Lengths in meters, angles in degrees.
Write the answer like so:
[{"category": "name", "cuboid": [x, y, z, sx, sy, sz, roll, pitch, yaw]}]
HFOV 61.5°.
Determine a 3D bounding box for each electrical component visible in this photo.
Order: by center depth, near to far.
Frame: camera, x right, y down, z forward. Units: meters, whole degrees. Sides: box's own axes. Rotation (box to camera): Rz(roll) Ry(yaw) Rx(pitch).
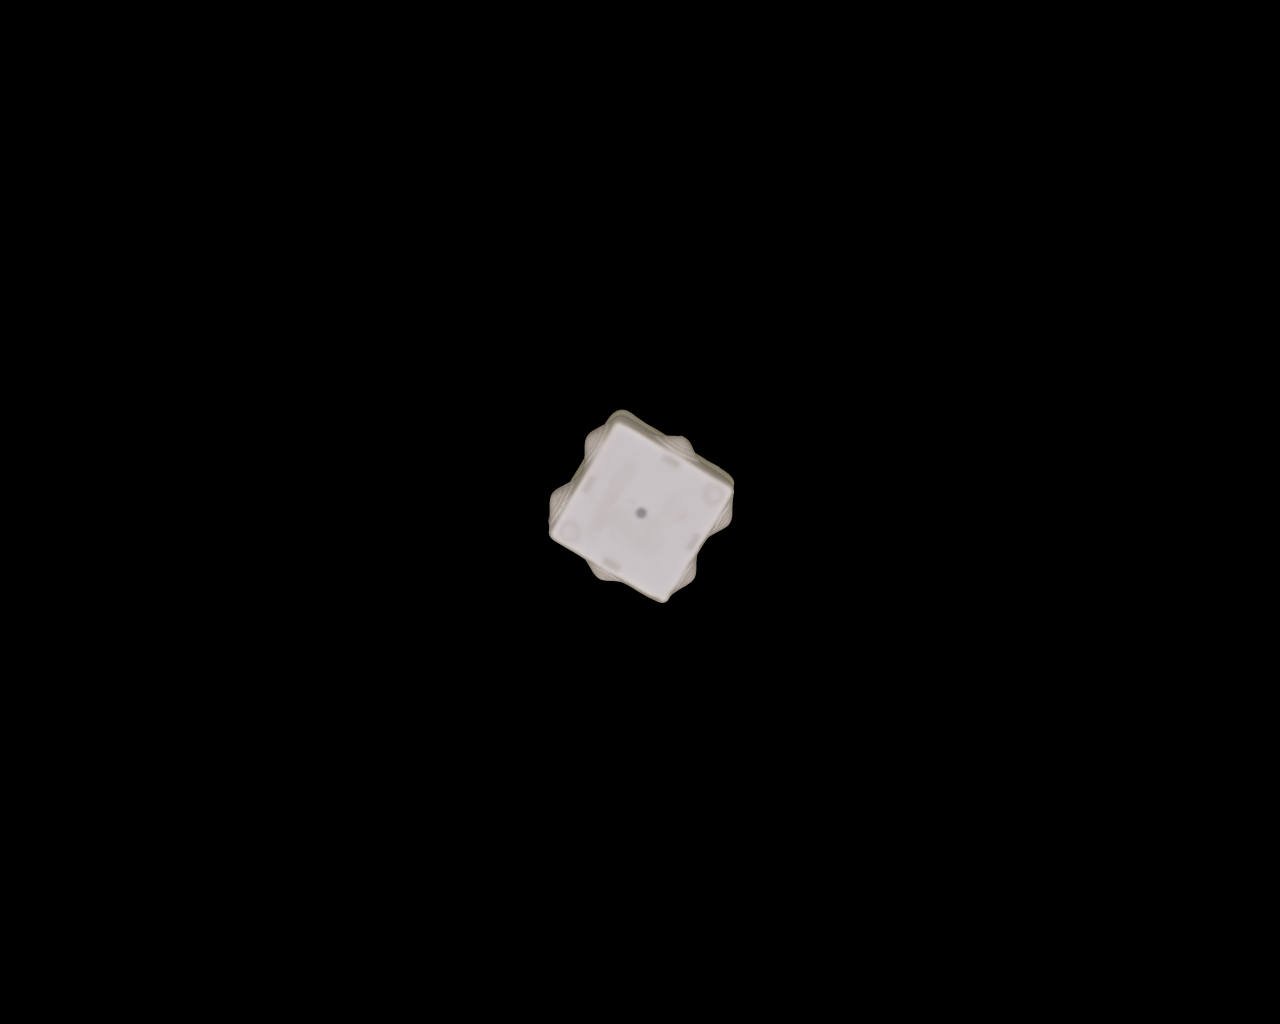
[{"category": "electrical component", "cuboid": [0.001, -0.003, 0.650, 0.100, 0.099, 0.048, 31, 8, -5]}]
